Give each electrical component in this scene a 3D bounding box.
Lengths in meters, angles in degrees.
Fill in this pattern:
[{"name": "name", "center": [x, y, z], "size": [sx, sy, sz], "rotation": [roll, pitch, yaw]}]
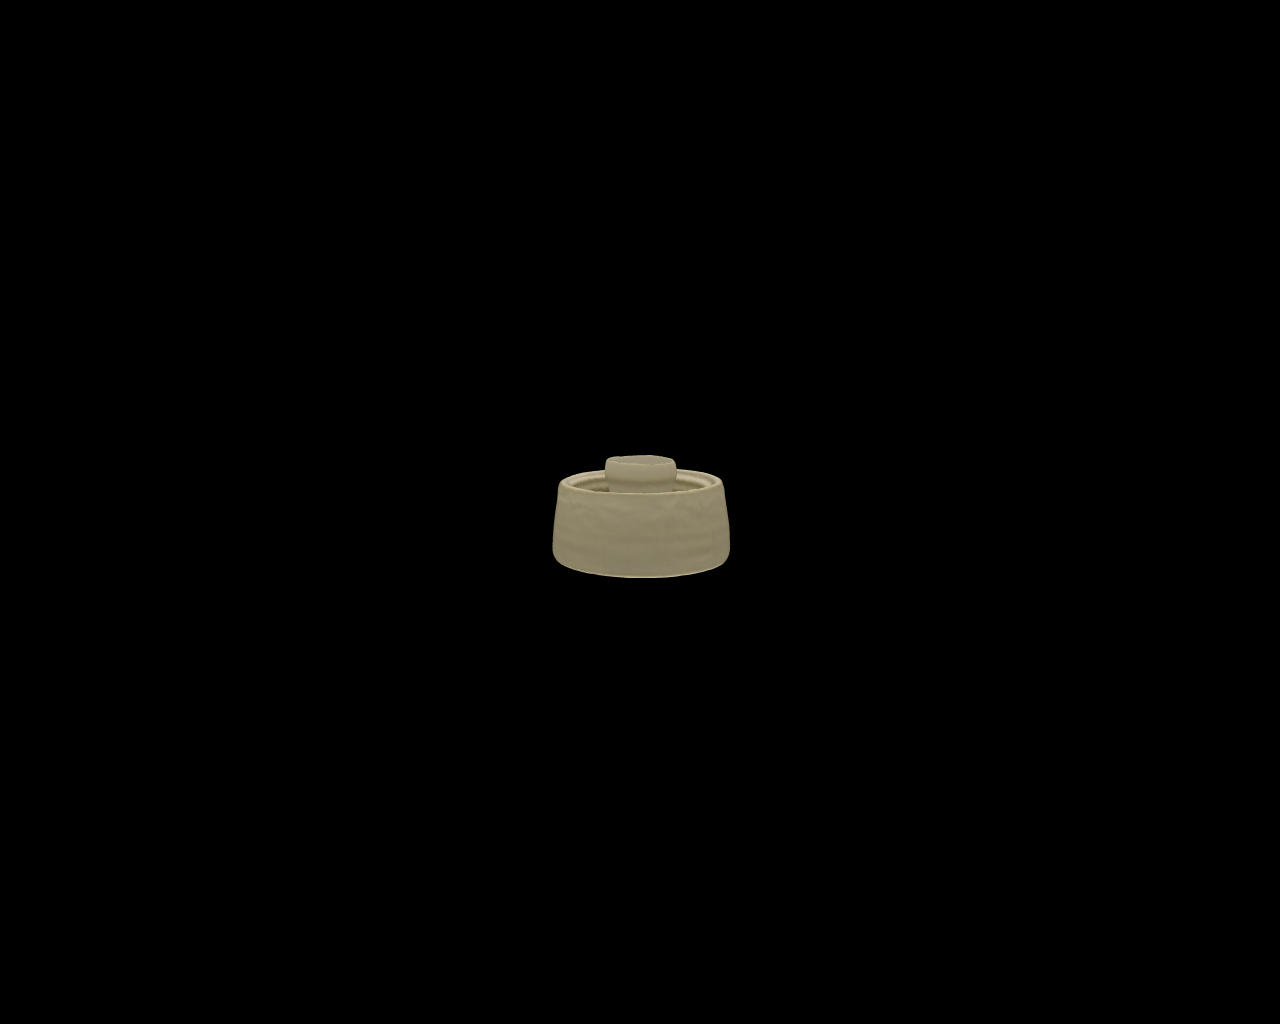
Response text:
[{"name": "electrical component", "center": [0.001, -0.003, 0.650], "size": [0.108, 0.060, 0.108], "rotation": [0, 11, 0]}]
